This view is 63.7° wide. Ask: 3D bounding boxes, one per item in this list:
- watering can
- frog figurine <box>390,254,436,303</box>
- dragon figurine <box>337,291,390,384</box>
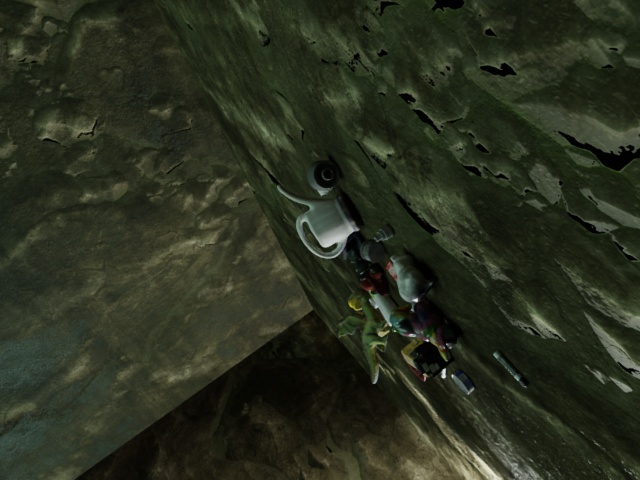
[{"bbox_3d":[0.006,-0.095,1.897,0.344,0.224,0.105,60,-176,-17],"label":"watering can"},{"bbox_3d":[0.273,0.116,1.628,0.161,0.122,0.136,40,-177,18],"label":"frog figurine"},{"bbox_3d":[0.196,0.432,2.369,0.243,0.412,0.121,15,175,8],"label":"dragon figurine"}]
